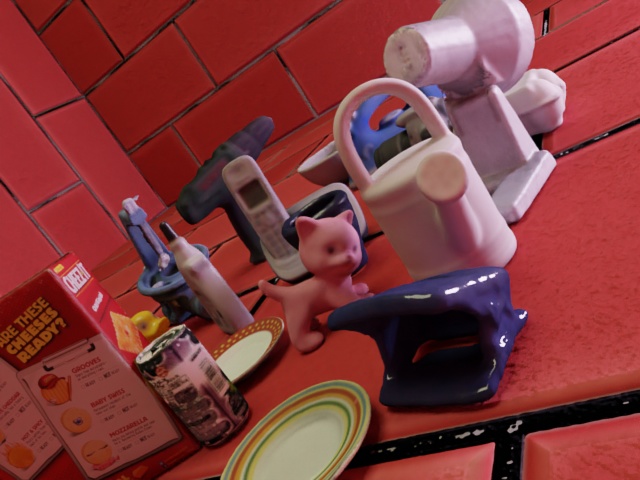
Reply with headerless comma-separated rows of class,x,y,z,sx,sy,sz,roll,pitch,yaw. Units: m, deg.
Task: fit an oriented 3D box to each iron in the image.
iron,0.127,-0.221,1.062,0.258,0.141,0.118,-36,15,-8

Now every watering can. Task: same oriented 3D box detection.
watering can,0.089,-0.053,0.503,0.101,0.194,0.172,-40,16,-21

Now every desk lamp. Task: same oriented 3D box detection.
desk lamp,0.162,-0.148,0.611,0.117,0.214,0.204,-17,22,47

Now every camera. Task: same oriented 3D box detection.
camera,0.153,-0.157,0.884,0.136,0.101,0.143,-24,18,33

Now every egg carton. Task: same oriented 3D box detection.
egg carton,0.253,-0.168,0.767,0.150,0.069,0.107,-24,18,34

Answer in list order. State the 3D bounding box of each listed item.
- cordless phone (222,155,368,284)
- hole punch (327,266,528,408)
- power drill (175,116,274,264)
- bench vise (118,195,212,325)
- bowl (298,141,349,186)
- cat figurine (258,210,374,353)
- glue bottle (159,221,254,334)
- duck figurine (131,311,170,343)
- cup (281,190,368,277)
cordless phone,-0.035,-0.048,0.773,0.147,0.185,0.094,-33,15,4
hole punch,0.074,0.053,0.403,0.108,0.091,0.101,-19,21,44
power drill,-0.126,-0.076,1.009,0.230,0.208,0.075,-38,16,-16
bench vise,-0.262,0.041,0.905,0.206,0.220,0.122,-20,20,41
bowl,0.041,-0.159,1.183,0.167,0.075,0.167,-31,15,10
cat figurine,-0.002,0.030,0.584,0.128,0.118,0.067,-34,15,-2
glue bottle,-0.154,0.047,0.747,0.037,0.173,0.078,-41,16,-24
duck figurine,-0.234,0.139,0.798,0.104,0.086,0.078,-24,18,34
cup,0.006,0.003,0.701,0.092,0.095,0.117,-43,17,-30
